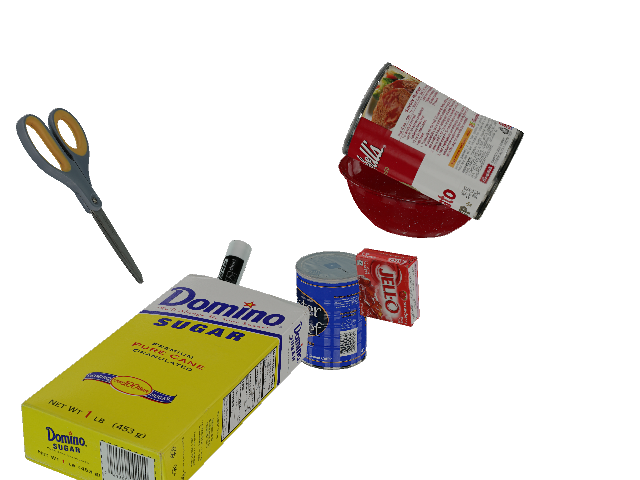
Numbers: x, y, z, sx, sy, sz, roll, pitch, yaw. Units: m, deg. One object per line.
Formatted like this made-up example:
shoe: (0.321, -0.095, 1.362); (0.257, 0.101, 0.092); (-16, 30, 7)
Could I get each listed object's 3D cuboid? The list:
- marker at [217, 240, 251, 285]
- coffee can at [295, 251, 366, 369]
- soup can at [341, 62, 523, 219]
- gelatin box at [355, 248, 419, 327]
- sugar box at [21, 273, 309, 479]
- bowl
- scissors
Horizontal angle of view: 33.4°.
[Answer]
marker: (-0.080, 0.054, 0.841); (0.020, 0.121, 0.020); (13, -31, 8)
coffee can: (0.016, 0.099, 1.522); (0.103, 0.140, 0.103); (0, 21, 0)
soup can: (0.075, -0.065, 0.710); (0.102, 0.068, 0.068); (27, 3, 5)
gelatin box: (0.084, 0.058, 1.331); (0.073, 0.089, 0.030); (11, 32, 29)
sugar box: (-0.085, 0.081, 0.638); (0.093, 0.048, 0.176); (15, 31, 20)
bowl: (0.097, -0.045, 1.088); (0.162, 0.055, 0.162); (4, 24, -2)
scissors: (-0.233, -0.055, 1.093); (0.016, 0.201, 0.096); (-25, 27, 27)
